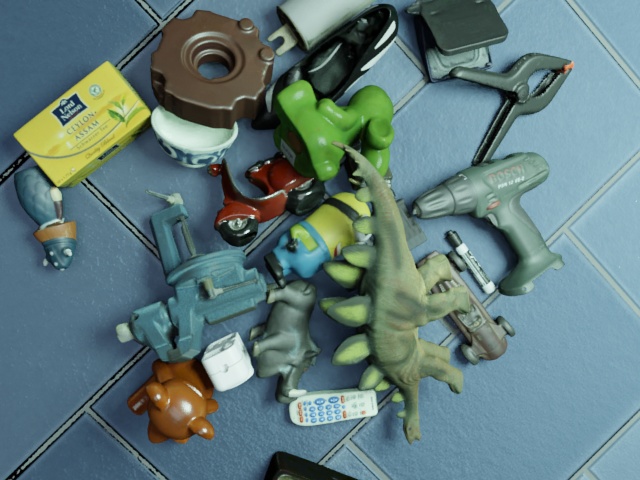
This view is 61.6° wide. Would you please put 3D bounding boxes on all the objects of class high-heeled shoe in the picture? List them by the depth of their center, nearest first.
[{"bbox_3d":[0.005,-0.238,0.764,0.249,0.145,0.086,-39,96,-3],"label":"high-heeled shoe"}]

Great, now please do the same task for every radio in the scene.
[{"bbox_3d":[0.011,0.439,0.849,0.230,0.073,0.131,24,92,-6],"label":"radio"}]

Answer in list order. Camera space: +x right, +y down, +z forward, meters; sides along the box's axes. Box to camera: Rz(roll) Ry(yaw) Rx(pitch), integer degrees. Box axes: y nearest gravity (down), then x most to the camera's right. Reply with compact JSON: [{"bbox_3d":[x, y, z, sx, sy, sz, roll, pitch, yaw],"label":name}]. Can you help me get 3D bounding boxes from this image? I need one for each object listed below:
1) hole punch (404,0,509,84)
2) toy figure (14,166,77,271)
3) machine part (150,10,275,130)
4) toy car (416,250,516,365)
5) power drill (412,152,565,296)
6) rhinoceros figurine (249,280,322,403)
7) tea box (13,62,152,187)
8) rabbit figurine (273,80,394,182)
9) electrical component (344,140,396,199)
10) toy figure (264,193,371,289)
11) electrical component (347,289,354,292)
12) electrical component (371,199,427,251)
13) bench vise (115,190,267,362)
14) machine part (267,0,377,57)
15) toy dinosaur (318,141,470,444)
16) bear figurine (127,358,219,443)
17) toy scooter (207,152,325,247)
[{"bbox_3d":[0.208,-0.310,0.816,0.142,0.092,0.116,-16,70,-1],"label":"hole punch"},{"bbox_3d":[-0.395,-0.032,0.788,0.058,0.064,0.154,-27,103,-40],"label":"toy figure"},{"bbox_3d":[-0.152,-0.244,0.765,0.179,0.056,0.179,3,70,-9],"label":"machine part"},{"bbox_3d":[0.228,0.108,0.854,0.089,0.053,0.202,-36,98,5],"label":"toy car"},{"bbox_3d":[0.271,-0.020,0.828,0.232,0.086,0.207,-30,92,-15],"label":"power drill"},{"bbox_3d":[-0.052,0.154,0.829,0.112,0.073,0.190,8,92,-16],"label":"rhinoceros figurine"},{"bbox_3d":[-0.334,-0.163,0.778,0.169,0.068,0.098,-40,97,0],"label":"tea box"},{"bbox_3d":[0.039,-0.162,0.749,0.170,0.121,0.159,-30,60,-19],"label":"rabbit figurine"},{"bbox_3d":[0.070,-0.106,0.811,0.078,0.045,0.102,-4,61,-12],"label":"electrical component"},{"bbox_3d":[-0.001,-0.004,0.796,0.180,0.082,0.089,-30,89,-16],"label":"toy figure"},{"bbox_3d":[0.075,0.041,0.852,0.094,0.021,0.063,-27,96,-2],"label":"electrical component"},{"bbox_3d":[0.131,-0.003,0.827,0.048,0.075,0.119,-33,92,-1],"label":"electrical component"},{"bbox_3d":[-0.203,0.049,0.786,0.224,0.128,0.240,-23,75,6],"label":"bench vise"},{"bbox_3d":[0.024,-0.358,0.791,0.243,0.079,0.079,-38,96,0],"label":"machine part"},{"bbox_3d":[0.101,0.089,0.754,0.199,0.105,0.470,-8,107,-8],"label":"toy dinosaur"},{"bbox_3d":[-0.207,0.241,0.755,0.120,0.196,0.132,37,91,-10],"label":"bear figurine"},{"bbox_3d":[-0.091,-0.080,0.796,0.184,0.075,0.135,-30,68,-23],"label":"toy scooter"}]
